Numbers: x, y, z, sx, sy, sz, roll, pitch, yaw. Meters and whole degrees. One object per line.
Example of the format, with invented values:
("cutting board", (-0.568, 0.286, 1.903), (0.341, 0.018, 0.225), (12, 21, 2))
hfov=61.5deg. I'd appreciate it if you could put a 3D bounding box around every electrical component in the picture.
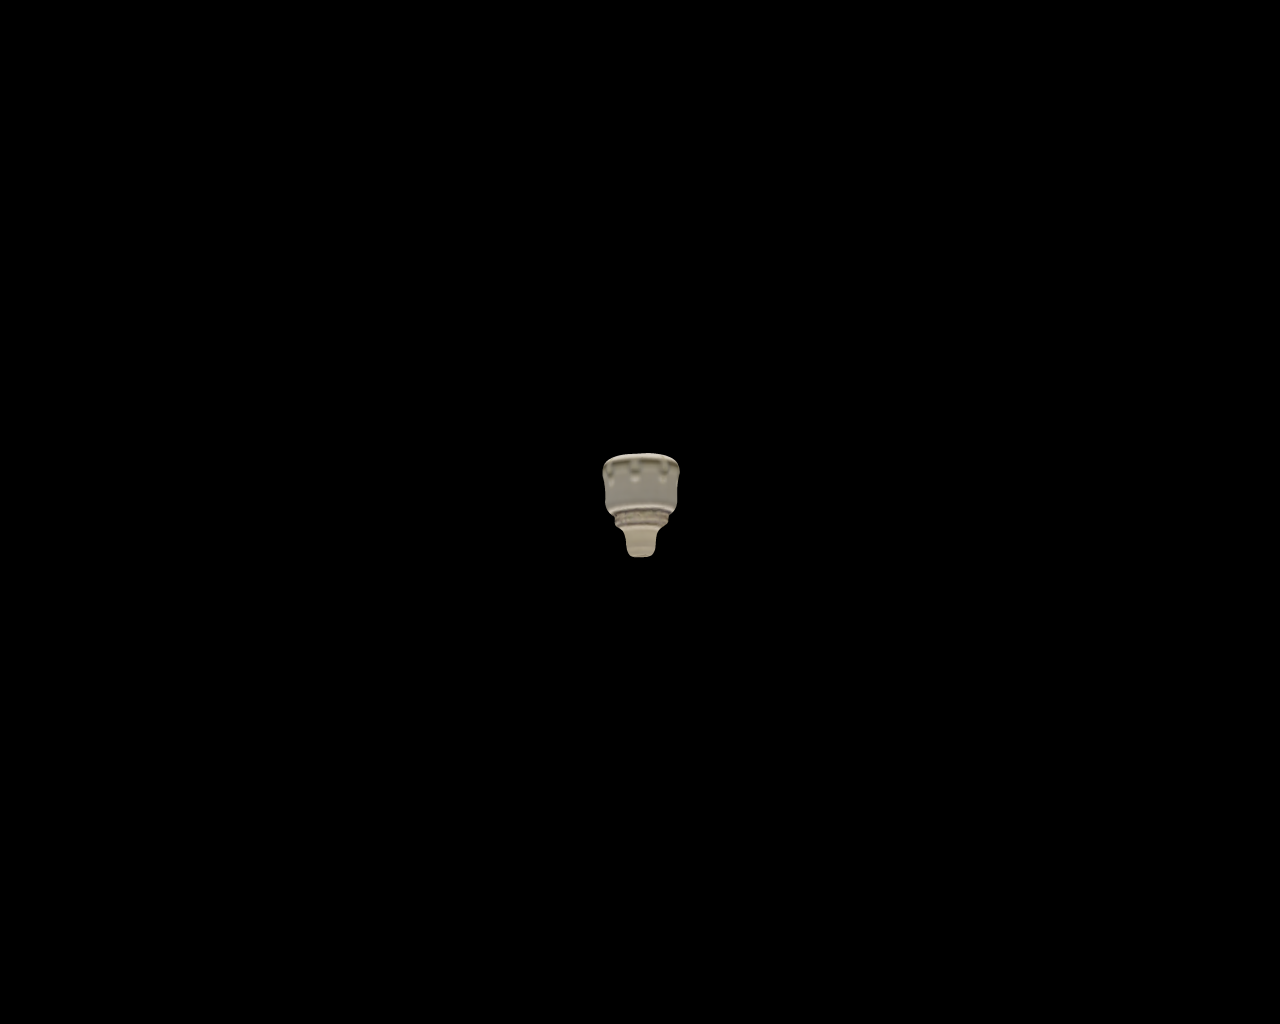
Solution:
("electrical component", (0.001, -0.003, 0.650), (0.048, 0.062, 0.048), (0, -9, 0))
